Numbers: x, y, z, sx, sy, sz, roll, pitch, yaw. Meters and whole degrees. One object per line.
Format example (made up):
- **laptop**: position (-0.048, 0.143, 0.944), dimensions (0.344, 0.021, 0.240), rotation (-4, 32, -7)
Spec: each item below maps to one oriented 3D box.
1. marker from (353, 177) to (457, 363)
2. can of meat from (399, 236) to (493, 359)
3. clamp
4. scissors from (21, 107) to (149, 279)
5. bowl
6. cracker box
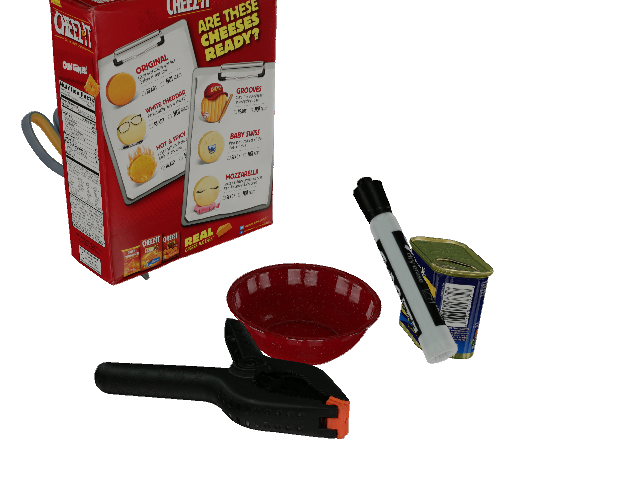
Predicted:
- **marker**: position (0.048, 0.014, 0.626), dimensions (0.020, 0.121, 0.020), rotation (-19, -23, -9)
- **can of meat**: position (0.112, 0.051, 0.975), dimensions (0.057, 0.084, 0.102), rotation (5, 15, -14)
- **clamp**: position (-0.056, 0.113, 0.879), dimensions (0.210, 0.036, 0.164), rotation (12, 20, 31)
- **scissors**: position (-0.228, -0.058, 1.094), dimensions (0.016, 0.201, 0.096), rotation (-26, 26, 27)
- **bowl**: position (-0.018, 0.084, 1.122), dimensions (0.162, 0.055, 0.162), rotation (3, 26, -2)
- **cracker box**: position (-0.116, -0.094, 0.817), dimensions (0.163, 0.214, 0.072), rotation (-22, 35, -38)
